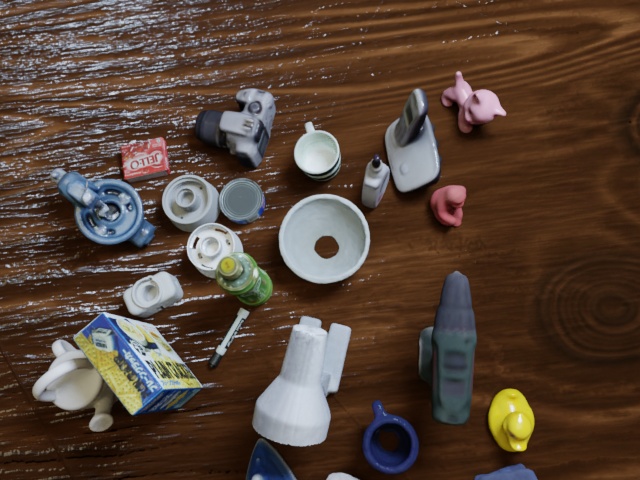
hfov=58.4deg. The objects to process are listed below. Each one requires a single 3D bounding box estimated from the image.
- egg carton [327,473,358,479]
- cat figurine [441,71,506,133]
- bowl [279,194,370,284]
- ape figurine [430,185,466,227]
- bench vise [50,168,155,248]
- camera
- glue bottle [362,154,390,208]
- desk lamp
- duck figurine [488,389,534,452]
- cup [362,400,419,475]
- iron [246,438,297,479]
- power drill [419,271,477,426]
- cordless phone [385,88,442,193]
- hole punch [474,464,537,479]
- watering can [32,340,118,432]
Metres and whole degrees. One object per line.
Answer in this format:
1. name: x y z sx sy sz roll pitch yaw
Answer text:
1. egg carton: 0.066 0.461 0.952 0.150 0.069 0.107 21 79 9
2. cat figurine: 0.291 -0.264 1.085 0.067 0.118 0.127 -31 76 -3
3. bowl: 0.010 0.004 1.064 0.167 0.075 0.167 -1 76 4
4. ape figurine: 0.243 -0.071 1.055 0.076 0.092 0.078 42 83 13
5. bench vise: -0.423 -0.065 1.039 0.207 0.220 0.121 15 78 8
6. camera: -0.169 -0.231 1.121 0.136 0.101 0.143 13 78 8
7. glue bottle: 0.100 -0.116 1.035 0.037 0.173 0.078 19 79 9
8. desk lamp: -0.025 0.222 0.943 0.118 0.213 0.203 12 78 8
9. duck figurine: 0.327 0.305 0.961 0.077 0.086 0.104 0 76 5
10. cup: 0.112 0.329 0.968 0.091 0.095 0.117 -20 76 0
11. iron: -0.081 0.460 0.927 0.118 0.141 0.258 -16 76 1
12. power drill: 0.208 0.180 0.937 0.075 0.208 0.230 1 77 5
13. cordless phone: 0.174 -0.178 1.038 0.094 0.185 0.147 -14 76 1
14. hole punch: 0.311 0.431 0.929 0.101 0.091 0.108 -16 76 1
15. watering can: -0.406 0.243 0.977 0.172 0.194 0.101 29 80 11
